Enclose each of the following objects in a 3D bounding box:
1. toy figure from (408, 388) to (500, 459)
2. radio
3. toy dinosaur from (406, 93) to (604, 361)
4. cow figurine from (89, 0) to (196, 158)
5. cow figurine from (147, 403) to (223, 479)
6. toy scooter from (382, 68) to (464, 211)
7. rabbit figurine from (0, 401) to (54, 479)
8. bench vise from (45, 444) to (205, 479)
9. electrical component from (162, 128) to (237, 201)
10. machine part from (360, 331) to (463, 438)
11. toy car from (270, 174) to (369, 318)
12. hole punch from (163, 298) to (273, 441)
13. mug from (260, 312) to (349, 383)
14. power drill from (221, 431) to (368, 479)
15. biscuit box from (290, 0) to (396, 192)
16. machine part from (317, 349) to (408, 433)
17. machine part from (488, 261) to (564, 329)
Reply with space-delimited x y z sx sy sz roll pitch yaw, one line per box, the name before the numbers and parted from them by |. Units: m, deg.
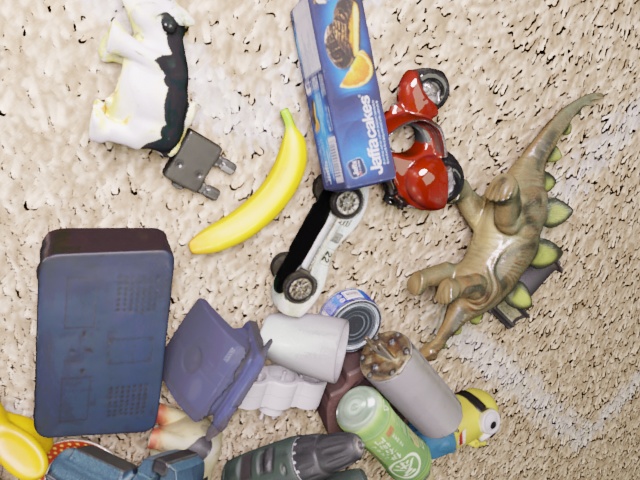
toy figure | 0.212 0.303 0.888 0.180 0.089 0.082 -15 147 -8
radio | -0.239 0.102 0.591 0.131 0.073 0.229 2 109 -25
toy dinosaur | 0.264 -0.023 0.760 0.198 0.105 0.471 24 96 -38
cow figurine | -0.157 -0.166 0.508 0.098 0.068 0.167 12 101 -25
cow figurine | -0.175 0.318 0.697 0.127 0.085 0.194 15 105 -8
toy scooter | 0.100 -0.108 0.657 0.135 0.075 0.183 -22 117 -15
rabbit figurine | -0.372 0.233 0.563 0.162 0.122 0.173 4 91 -20
bench vise | -0.217 0.340 0.584 0.224 0.129 0.240 15 83 8
electrical component | -0.140 -0.084 0.583 0.094 0.021 0.063 30 98 -33
machine part | 0.128 0.200 0.736 0.079 0.079 0.243 -43 124 -3
toy car | -0.001 -0.002 0.655 0.056 0.074 0.201 24 100 -28
hole punch | -0.129 0.145 0.640 0.092 0.116 0.142 33 95 -25
mug | -0.021 0.135 0.696 0.109 0.107 0.081 83 23 -60
power drill | -0.005 0.336 0.755 0.232 0.086 0.207 -20 142 21
biscuit box | 0.024 -0.154 0.568 0.063 0.059 0.202 -14 96 -20
machine part | 0.077 0.231 0.806 0.179 0.056 0.179 -10 117 -20
machine part | 0.333 0.078 0.871 0.084 0.039 0.139 37 95 -25
